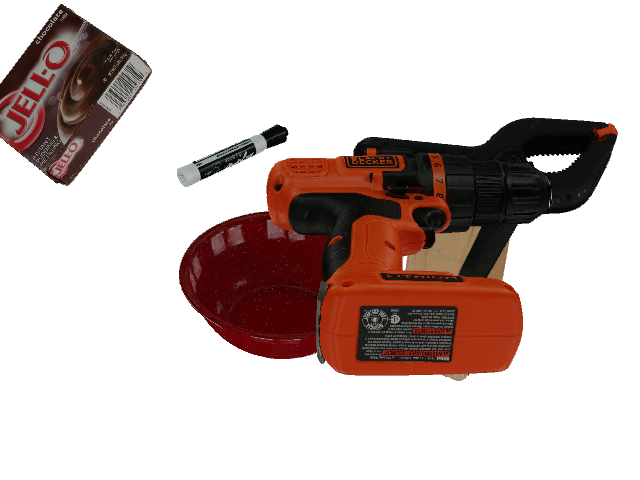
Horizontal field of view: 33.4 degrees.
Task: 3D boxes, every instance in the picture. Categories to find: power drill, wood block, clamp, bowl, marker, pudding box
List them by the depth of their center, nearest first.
[{"bbox_3d":[0.062,0.004,0.626,0.184,0.057,0.187,-2,28,-3],"label":"power drill"},{"bbox_3d":[-0.195,-0.111,0.812,0.090,0.113,0.039,35,-4,27],"label":"pudding box"},{"bbox_3d":[0.151,-0.042,0.840,0.209,0.165,0.036,-15,-37,-15],"label":"clamp"},{"bbox_3d":[-0.030,0.044,0.851,0.162,0.055,0.162,1,37,-1],"label":"bowl"},{"bbox_3d":[-0.082,-0.083,1.021,0.121,0.020,0.020,-28,13,-27],"label":"marker"},{"bbox_3d":[0.152,0.040,1.211,0.090,0.206,0.090,18,26,26],"label":"wood block"}]
